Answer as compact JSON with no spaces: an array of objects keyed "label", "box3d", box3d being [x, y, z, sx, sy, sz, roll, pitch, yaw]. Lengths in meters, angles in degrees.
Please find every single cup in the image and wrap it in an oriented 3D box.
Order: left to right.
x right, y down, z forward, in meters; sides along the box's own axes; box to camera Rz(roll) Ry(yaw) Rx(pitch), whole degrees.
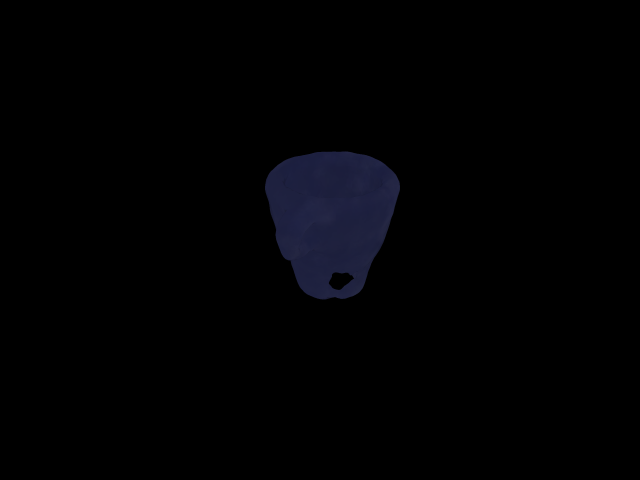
[{"label":"cup","box3d":[0.004,0.001,0.400,0.091,0.095,0.118,12,33,20]}]
